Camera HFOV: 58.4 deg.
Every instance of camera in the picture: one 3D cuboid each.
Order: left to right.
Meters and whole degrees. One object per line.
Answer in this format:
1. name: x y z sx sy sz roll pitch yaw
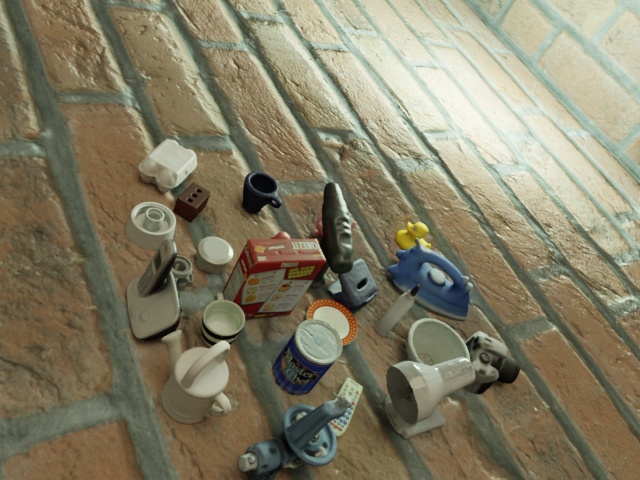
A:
1. camera: 0.428 0.310 1.420 0.137 0.100 0.143 28 42 -5

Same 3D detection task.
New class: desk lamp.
1. desk lamp: 0.216 0.323 1.199 0.204 0.213 0.117 -5 54 -34

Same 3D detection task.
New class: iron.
1. iron: 0.315 0.103 1.518 0.258 0.141 0.119 33 42 2

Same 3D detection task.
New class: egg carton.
1. egg carton: -0.378 -0.187 1.434 0.107 0.069 0.150 30 42 -3

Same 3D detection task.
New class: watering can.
1. watering can: -0.223 0.241 1.032 0.173 0.194 0.101 30 42 -2

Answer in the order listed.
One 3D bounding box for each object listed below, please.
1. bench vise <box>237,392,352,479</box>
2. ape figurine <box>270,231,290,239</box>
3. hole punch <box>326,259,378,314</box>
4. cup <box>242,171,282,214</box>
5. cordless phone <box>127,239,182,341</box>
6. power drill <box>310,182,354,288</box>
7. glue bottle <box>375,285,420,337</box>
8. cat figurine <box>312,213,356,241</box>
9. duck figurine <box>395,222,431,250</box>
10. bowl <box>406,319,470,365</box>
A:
1. bench vise: -0.034 0.360 1.013 0.121 0.219 0.208 44 44 14
2. ape figurine: -0.100 0.017 1.390 0.076 0.092 0.077 10 46 -23
3. hole punch: 0.090 0.114 1.412 0.101 0.091 0.109 43 43 12
4. cup: -0.152 -0.106 1.473 0.117 0.095 0.092 42 43 11
5. cordless phone: -0.313 0.097 1.120 0.094 0.185 0.147 -2 52 -32
6. power drill: 0.013 0.005 1.381 0.076 0.208 0.229 6 48 -26
7. glue bottle: 0.194 0.160 1.369 0.037 0.173 0.078 39 43 8
8. cat figurine: 0.035 -0.033 1.498 0.128 0.117 0.067 4 49 -27
9. duck figurine: 0.279 -0.009 1.643 0.104 0.086 0.078 34 42 2
10. bowl: 0.271 0.277 1.378 0.168 0.074 0.167 17 44 -17
